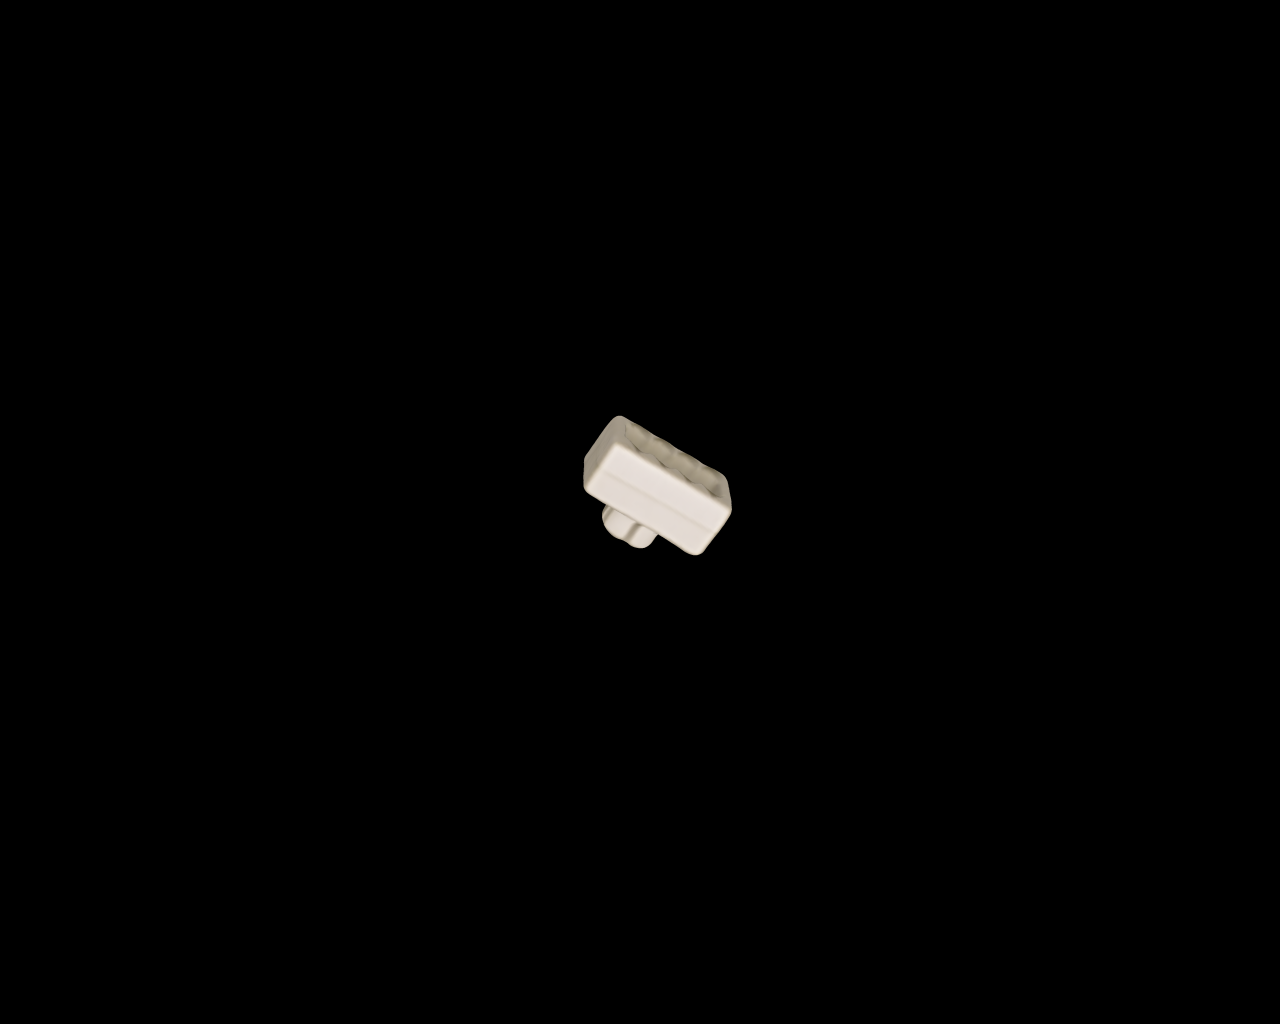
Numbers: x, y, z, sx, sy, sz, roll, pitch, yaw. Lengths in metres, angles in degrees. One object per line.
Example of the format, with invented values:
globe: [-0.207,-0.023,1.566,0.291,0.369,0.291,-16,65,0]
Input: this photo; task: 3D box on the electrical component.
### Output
electrical component: [0.001,-0.003,0.650,0.083,0.075,0.047,30,23,-14]
